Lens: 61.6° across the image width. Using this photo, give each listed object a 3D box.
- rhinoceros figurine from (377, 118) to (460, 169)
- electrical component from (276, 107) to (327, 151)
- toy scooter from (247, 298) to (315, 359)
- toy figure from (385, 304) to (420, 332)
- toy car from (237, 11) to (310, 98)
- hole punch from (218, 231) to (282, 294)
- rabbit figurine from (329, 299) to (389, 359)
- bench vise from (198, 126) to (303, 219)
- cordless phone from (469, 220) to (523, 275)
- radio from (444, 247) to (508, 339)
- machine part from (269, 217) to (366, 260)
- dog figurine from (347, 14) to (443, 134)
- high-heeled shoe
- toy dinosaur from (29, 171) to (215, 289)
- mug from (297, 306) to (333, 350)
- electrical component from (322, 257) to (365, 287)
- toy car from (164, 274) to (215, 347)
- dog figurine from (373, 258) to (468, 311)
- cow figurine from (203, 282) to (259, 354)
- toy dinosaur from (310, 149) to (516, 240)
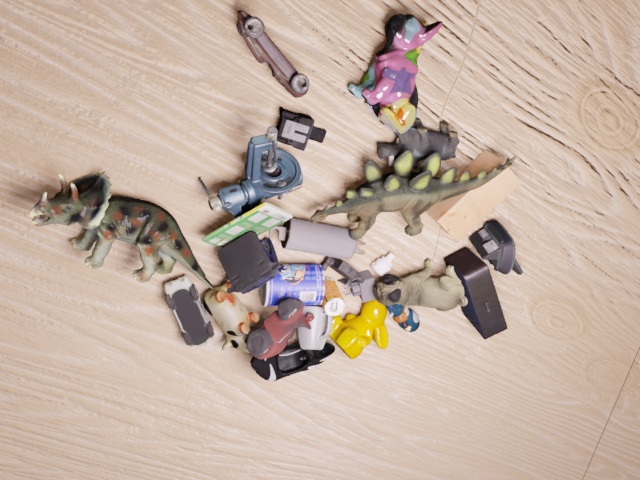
[{"bbox_3d":[0.224,-0.217,1.233,0.190,0.073,0.112,-4,127,-15],"label":"rhinoceros figurine"},{"bbox_3d":[-0.041,-0.234,1.164,0.119,0.048,0.074,17,111,-20],"label":"electrical component"},{"bbox_3d":[-0.082,0.209,1.269,0.184,0.075,0.135,-50,149,18],"label":"toy scooter"},{"bbox_3d":[0.219,0.195,1.422,0.058,0.064,0.154,-41,137,2],"label":"toy figure"},{"bbox_3d":[-0.097,-0.362,1.061,0.053,0.089,0.202,-43,120,4],"label":"toy car"},{"bbox_3d":[-0.154,0.054,1.225,0.142,0.092,0.116,-28,75,11],"label":"hole punch"},{"bbox_3d":[0.117,0.226,1.400,0.173,0.122,0.162,-49,121,-10],"label":"rabbit figurine"},{"bbox_3d":[-0.132,-0.142,1.120,0.224,0.129,0.240,-11,152,-17],"label":"bench vise"},{"bbox_3d":[0.480,0.049,1.382,0.089,0.147,0.184,-39,116,15],"label":"cordless phone"},{"bbox_3d":[0.409,0.138,1.418,0.073,0.131,0.229,-26,119,-1],"label":"radio"},{"bbox_3d":[-0.003,-0.004,1.271,0.243,0.079,0.079,11,112,-18],"label":"machine part"},{"bbox_3d":[0.179,-0.357,1.129,0.191,0.109,0.219,38,99,-26],"label":"dog figurine"},{"bbox_3d":[-0.062,0.295,1.350,0.145,0.248,0.086,-19,76,19],"label":"high-heeled shoe"},{"bbox_3d":[-0.391,-0.023,1.144,0.404,0.131,0.192,16,111,-28],"label":"toy dinosaur"},{"bbox_3d":[-0.009,0.221,1.343,0.080,0.110,0.107,14,77,-46],"label":"mug"},{"bbox_3d":[0.052,0.079,1.334,0.102,0.078,0.045,37,82,-29],"label":"electrical component"},{"bbox_3d":[-0.313,0.176,1.292,0.073,0.056,0.201,-21,121,-10],"label":"toy car"},{"bbox_3d":[0.248,0.137,1.332,0.190,0.173,0.121,-17,112,-36],"label":"dog figurine"},{"bbox_3d":[-0.214,0.199,1.303,0.127,0.085,0.194,-17,113,42],"label":"cow figurine"},{"bbox_3d":[0.206,-0.105,1.219,0.472,0.105,0.198,-12,143,-7],"label":"toy dinosaur"}]
